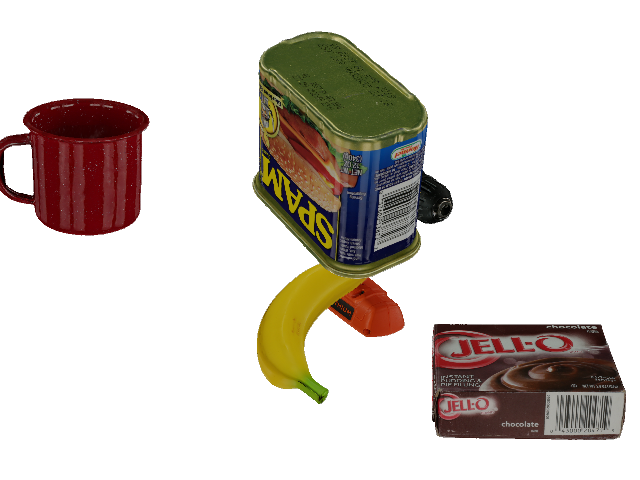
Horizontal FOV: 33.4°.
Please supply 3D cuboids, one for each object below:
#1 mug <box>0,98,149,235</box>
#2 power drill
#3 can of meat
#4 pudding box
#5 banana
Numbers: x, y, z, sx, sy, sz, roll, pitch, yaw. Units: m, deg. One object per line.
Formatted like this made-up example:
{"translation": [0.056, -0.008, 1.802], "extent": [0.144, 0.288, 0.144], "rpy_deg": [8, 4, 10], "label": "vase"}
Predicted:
{"translation": [-0.190, -0.055, 0.816], "extent": [0.117, 0.081, 0.093], "rpy_deg": [-5, 27, -19], "label": "mug"}
{"translation": [0.059, -0.001, 1.078], "extent": [0.057, 0.188, 0.185], "rpy_deg": [-8, 27, -32], "label": "power drill"}
{"translation": [0.009, -0.045, 0.540], "extent": [0.057, 0.084, 0.102], "rpy_deg": [-22, 47, -25], "label": "can of meat"}
{"translation": [0.127, 0.086, 0.670], "extent": [0.113, 0.039, 0.090], "rpy_deg": [1, 23, 4], "label": "pudding box"}
{"translation": [-0.009, 0.064, 0.862], "extent": [0.069, 0.037, 0.197], "rpy_deg": [21, 34, 2], "label": "banana"}
